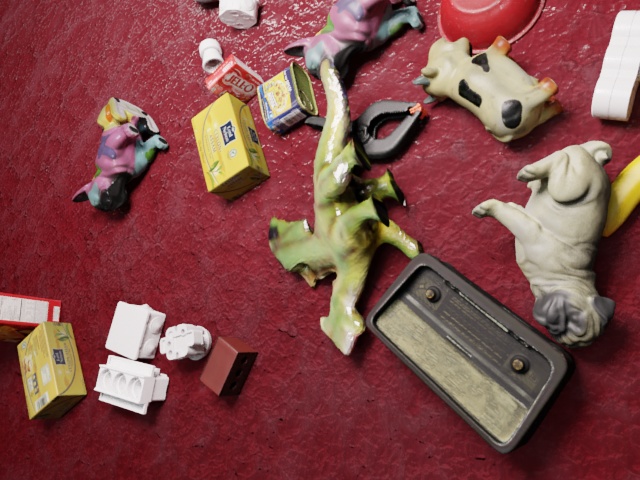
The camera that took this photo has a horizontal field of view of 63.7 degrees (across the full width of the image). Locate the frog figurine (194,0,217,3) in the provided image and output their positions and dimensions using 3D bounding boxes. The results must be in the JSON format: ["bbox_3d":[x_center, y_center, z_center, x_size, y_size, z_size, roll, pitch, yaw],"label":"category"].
[{"bbox_3d":[-0.239,-0.580,1.109,0.136,0.122,0.162,-58,19,16],"label":"frog figurine"}]

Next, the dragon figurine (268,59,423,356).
[{"bbox_3d":[0.002,-0.039,0.769,0.240,0.122,0.416,-30,69,31],"label":"dragon figurine"}]
